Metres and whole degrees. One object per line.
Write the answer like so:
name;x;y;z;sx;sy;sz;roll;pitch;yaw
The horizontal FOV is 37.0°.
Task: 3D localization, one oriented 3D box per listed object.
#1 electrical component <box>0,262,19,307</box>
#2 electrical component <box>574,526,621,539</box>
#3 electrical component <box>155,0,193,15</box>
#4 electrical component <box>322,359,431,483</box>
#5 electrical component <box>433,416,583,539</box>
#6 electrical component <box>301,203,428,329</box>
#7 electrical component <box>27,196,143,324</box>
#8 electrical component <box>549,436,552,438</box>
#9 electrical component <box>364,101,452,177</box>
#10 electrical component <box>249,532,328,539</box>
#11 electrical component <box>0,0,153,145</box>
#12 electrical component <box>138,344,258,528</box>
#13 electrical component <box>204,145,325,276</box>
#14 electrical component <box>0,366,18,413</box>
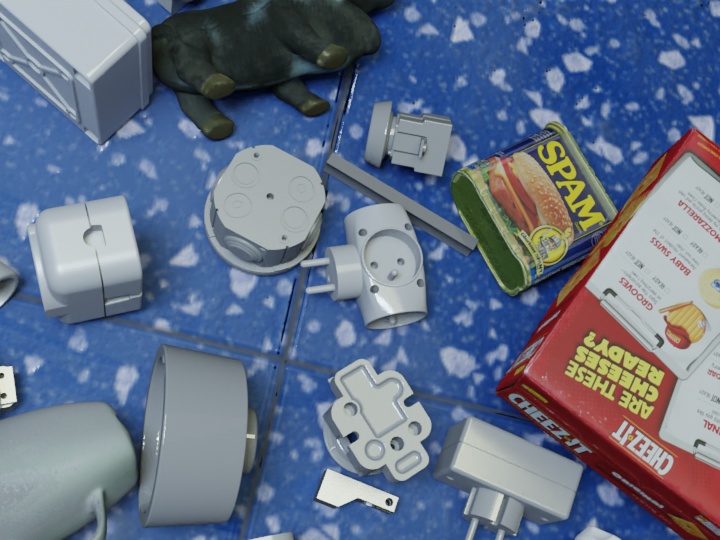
electrical component;-0.254;-0.004;0.678;0.065;0.044;0.044;44;69;9
electrical component;0.150;0.202;0.697;0.043;0.043;0.062;35;71;0
electrical component;-0.127;-0.226;0.749;0.056;0.089;0.050;42;69;3
electrical component;0.008;0.100;0.692;0.058;0.057;0.078;-30;81;-19
electrical component;0.090;0.148;0.699;0.083;0.047;0.075;24;69;-4
electrical component;0.000;0.000;0.729;0.079;0.044;0.077;-8;74;-14
electrical component;-0.170;-0.004;0.666;0.059;0.095;0.053;-12;76;-15
electrical component;0.135;0.081;0.732;0.045;0.045;0.055;-23;79;-18
electrical component;0.033;-0.093;0.761;0.055;0.066;0.048;11;105;-1
electrical component;-0.062;0.192;0.651;0.089;0.050;0.055;-8;75;-14
electrical component;-0.193;-0.151;0.702;0.109;0.108;0.056;41;72;3
electrical component;-0.095;0.101;0.645;0.060;0.108;0.108;7;71;-16
electrical component;-0.064;-0.040;0.724;0.080;0.051;0.080;4;72;-11
electrical component;-0.249;0.073;0.645;0.078;0.057;0.058;-8;75;-15
